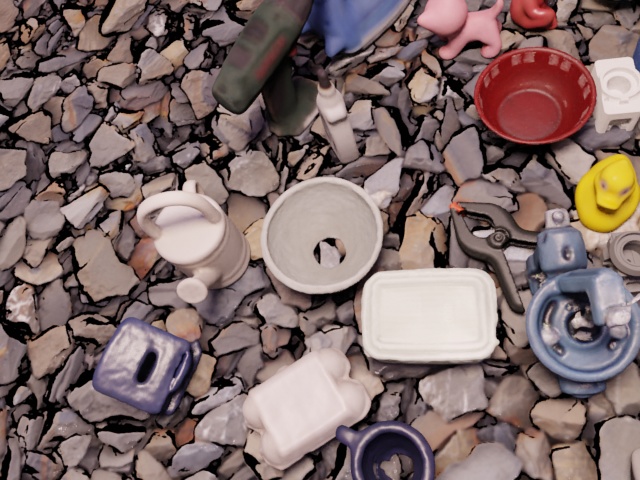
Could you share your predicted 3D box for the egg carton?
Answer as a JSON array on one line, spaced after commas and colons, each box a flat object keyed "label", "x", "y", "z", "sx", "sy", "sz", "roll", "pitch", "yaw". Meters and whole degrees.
[{"label": "egg carton", "x": -0.019, "y": 0.204, "z": 0.708, "sx": 0.150, "sy": 0.069, "sz": 0.107, "roll": -33, "pitch": 65, "yaw": -3}]

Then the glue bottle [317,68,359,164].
[{"label": "glue bottle", "x": 0.019, "y": -0.180, "z": 0.801, "sx": 0.037, "sy": 0.173, "sz": 0.078, "roll": -25, "pitch": 65, "yaw": 1}]

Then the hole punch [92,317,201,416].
[{"label": "hole punch", "x": -0.225, "y": 0.166, "z": 0.756, "sx": 0.101, "sy": 0.091, "sz": 0.109, "roll": 17, "pitch": 72, "yaw": 18}]

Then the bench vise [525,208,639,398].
[{"label": "bench vise", "x": 0.271, "y": 0.056, "z": 0.625, "sx": 0.121, "sy": 0.220, "sz": 0.207, "roll": -24, "pitch": 65, "yaw": 2}]

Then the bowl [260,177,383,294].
[{"label": "bowl", "x": 0.007, "y": 0.003, "z": 0.783, "sx": 0.167, "sy": 0.075, "sz": 0.167, "roll": -4, "pitch": 67, "yaw": 10}]

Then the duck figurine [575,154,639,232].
[{"label": "duck figurine", "x": 0.373, "y": -0.071, "z": 0.730, "sx": 0.077, "sy": 0.086, "sz": 0.105, "roll": 21, "pitch": 74, "yaw": 19}]

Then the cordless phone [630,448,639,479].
[{"label": "cordless phone", "x": 0.391, "y": 0.245, "z": 0.541, "sx": 0.147, "sy": 0.185, "sz": 0.094, "roll": 1, "pitch": 68, "yaw": 13}]

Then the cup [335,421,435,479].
[{"label": "cup", "x": 0.074, "y": 0.251, "z": 0.655, "sx": 0.117, "sy": 0.095, "sz": 0.092, "roll": 26, "pitch": 75, "yaw": 20}]

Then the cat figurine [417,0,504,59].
[{"label": "cat figurine", "x": 0.210, "y": -0.331, "z": 0.854, "sx": 0.127, "sy": 0.118, "sz": 0.067, "roll": -2, "pitch": 67, "yaw": 11}]

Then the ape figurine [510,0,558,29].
[{"label": "ape figurine", "x": 0.327, "y": -0.368, "z": 0.859, "sx": 0.076, "sy": 0.092, "sz": 0.078, "roll": 15, "pitch": 72, "yaw": 18}]

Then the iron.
[{"label": "iron", "x": 0.071, "y": -0.419, "z": 0.907, "sx": 0.258, "sy": 0.142, "sz": 0.118, "roll": -45, "pitch": 66, "yaw": -8}]

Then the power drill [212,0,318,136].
[{"label": "power drill", "x": -0.053, "y": -0.255, "z": 0.828, "sx": 0.075, "sy": 0.209, "sz": 0.230, "roll": 32, "pitch": 78, "yaw": 22}]

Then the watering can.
[{"label": "watering can", "x": -0.165, "y": -0.004, "z": 0.756, "sx": 0.101, "sy": 0.194, "sz": 0.172, "roll": -32, "pitch": 65, "yaw": -2}]
